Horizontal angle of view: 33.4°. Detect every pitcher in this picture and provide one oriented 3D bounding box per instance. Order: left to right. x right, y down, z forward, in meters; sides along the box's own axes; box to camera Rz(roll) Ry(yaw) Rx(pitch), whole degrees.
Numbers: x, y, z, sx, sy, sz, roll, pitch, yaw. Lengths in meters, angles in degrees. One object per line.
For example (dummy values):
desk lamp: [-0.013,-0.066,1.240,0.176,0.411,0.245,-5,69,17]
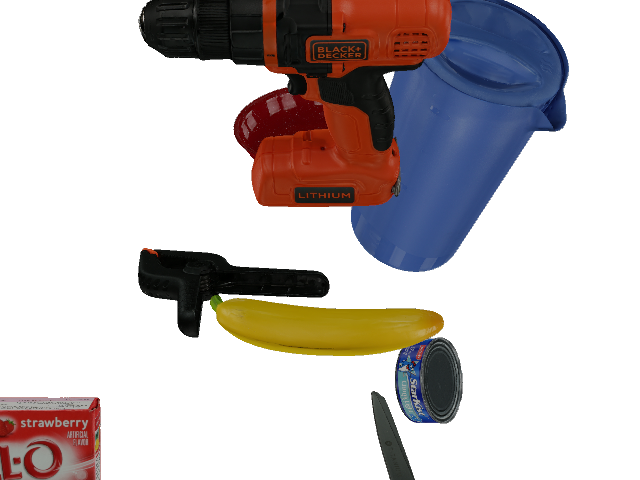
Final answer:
pitcher: [0.099,-0.090,0.928,0.145,0.149,0.243,7,-39,-12]

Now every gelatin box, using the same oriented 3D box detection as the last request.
gelatin box: [-0.156,0.117,0.537,0.089,0.073,0.030,1,6,-4]

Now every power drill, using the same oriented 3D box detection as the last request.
power drill: [-0.014,-0.093,0.688,0.184,0.057,0.188,1,-31,2]

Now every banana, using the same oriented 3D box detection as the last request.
banana: [-0.001,0.065,0.858,0.198,0.037,0.069,6,29,9]

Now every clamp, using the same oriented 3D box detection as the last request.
clamp: [-0.119,0.043,1.029,0.210,0.036,0.164,13,21,41]

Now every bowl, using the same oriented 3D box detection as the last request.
bowl: [-0.014,-0.111,1.189,0.162,0.055,0.162,-3,38,2]

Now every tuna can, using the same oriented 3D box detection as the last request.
tuna can: [0.109,0.141,1.071,0.034,0.086,0.086,-6,-4,33]

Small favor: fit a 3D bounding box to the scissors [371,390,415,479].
scissors: [0.069,0.154,0.597,0.096,0.016,0.201,7,31,3]
